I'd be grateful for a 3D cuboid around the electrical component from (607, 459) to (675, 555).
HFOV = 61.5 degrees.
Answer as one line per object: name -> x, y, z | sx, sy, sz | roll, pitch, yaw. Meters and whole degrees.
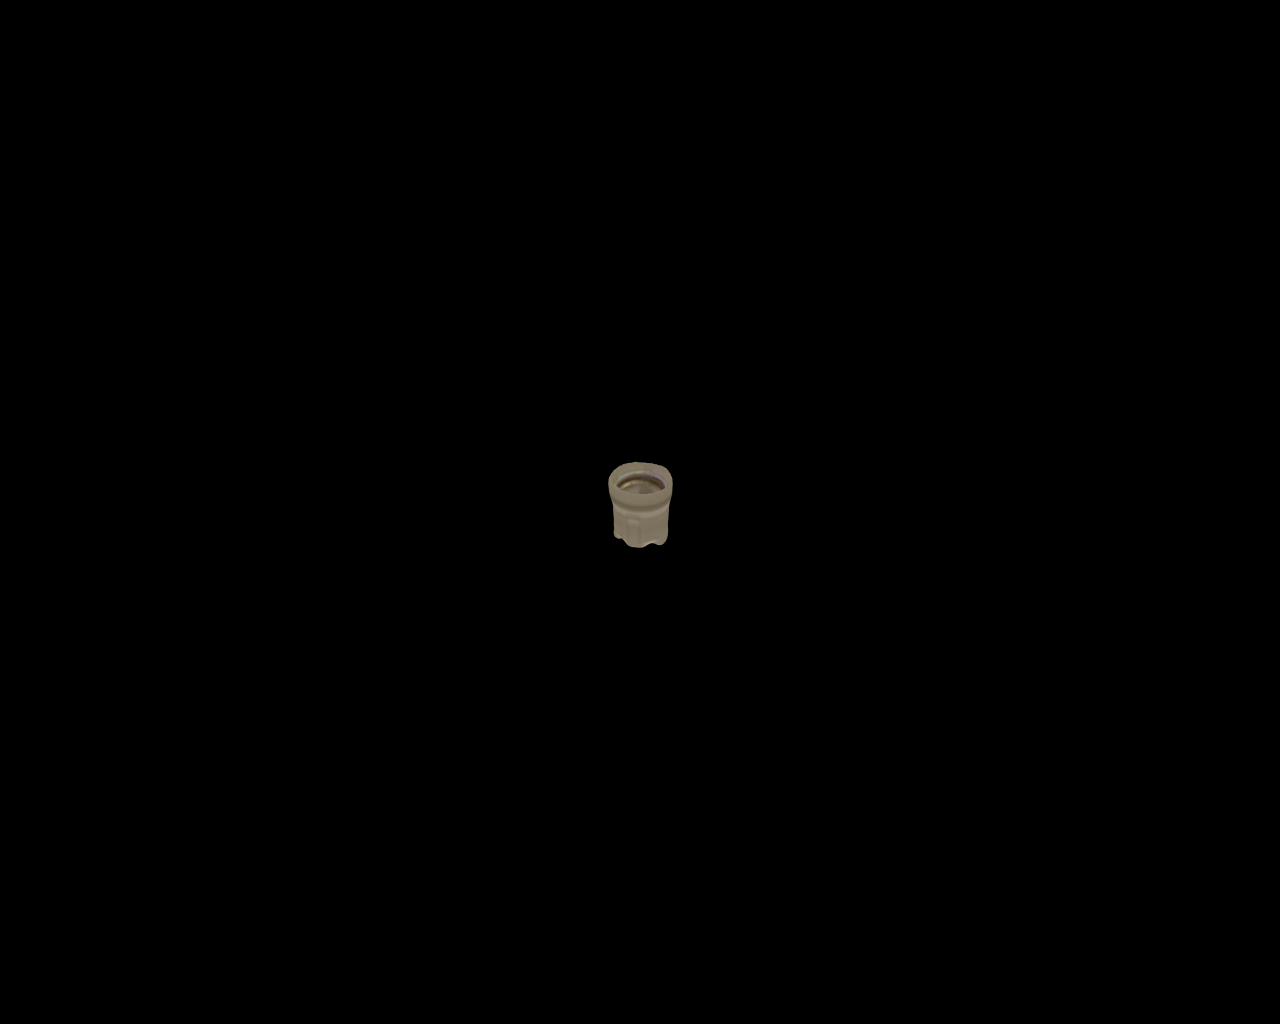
electrical component -> 0.001, -0.003, 0.650 | 0.040, 0.046, 0.040 | 0, 35, 0
